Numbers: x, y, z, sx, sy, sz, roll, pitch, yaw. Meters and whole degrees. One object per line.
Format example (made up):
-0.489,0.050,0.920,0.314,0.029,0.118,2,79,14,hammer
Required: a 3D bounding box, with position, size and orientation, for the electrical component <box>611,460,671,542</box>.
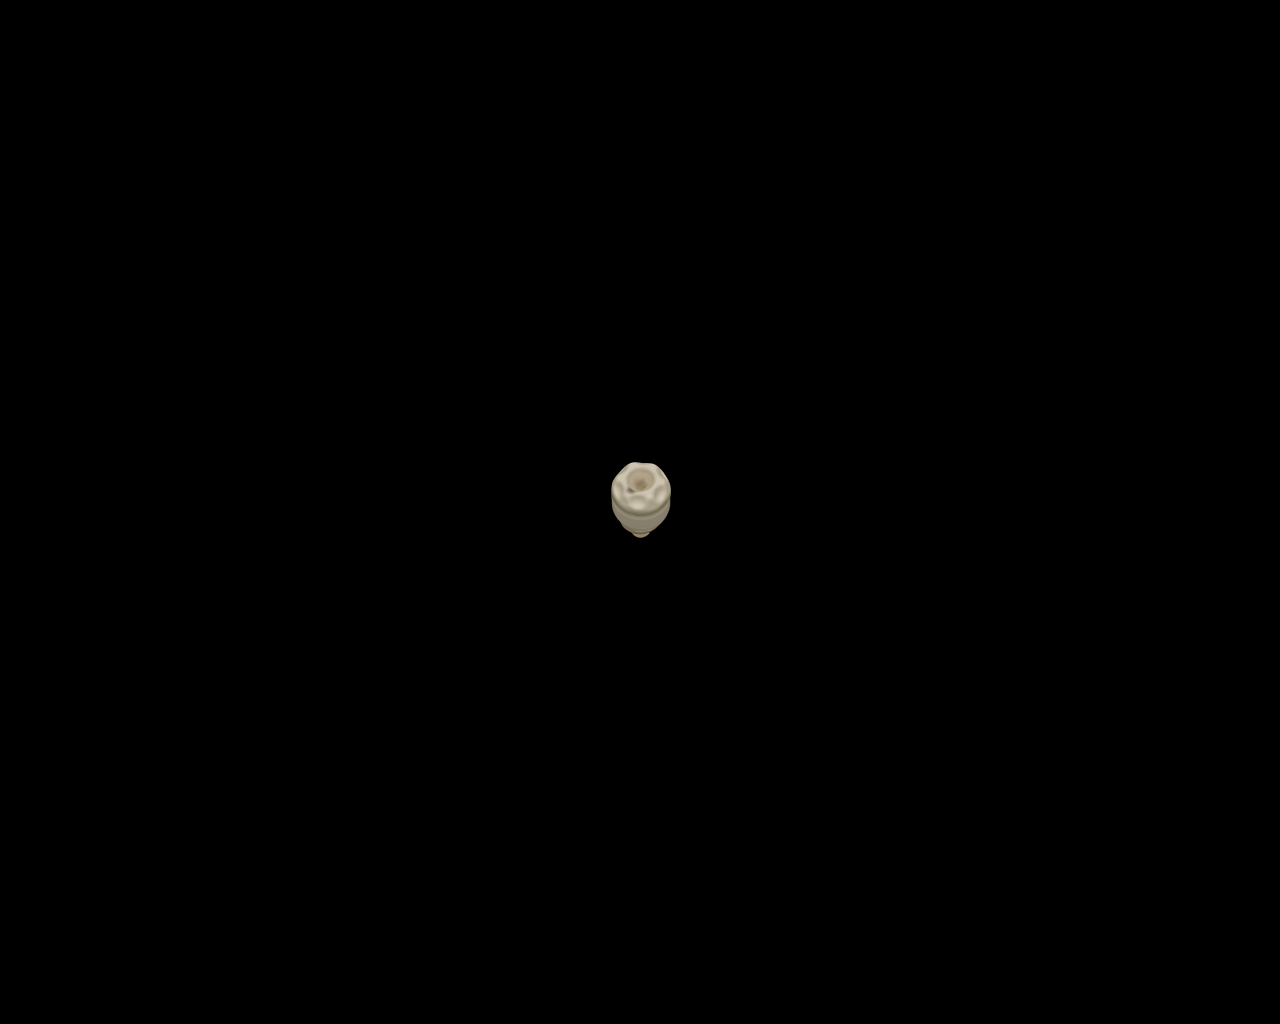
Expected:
0.001,-0.003,0.650,0.035,0.035,0.061,0,-33,0,electrical component
